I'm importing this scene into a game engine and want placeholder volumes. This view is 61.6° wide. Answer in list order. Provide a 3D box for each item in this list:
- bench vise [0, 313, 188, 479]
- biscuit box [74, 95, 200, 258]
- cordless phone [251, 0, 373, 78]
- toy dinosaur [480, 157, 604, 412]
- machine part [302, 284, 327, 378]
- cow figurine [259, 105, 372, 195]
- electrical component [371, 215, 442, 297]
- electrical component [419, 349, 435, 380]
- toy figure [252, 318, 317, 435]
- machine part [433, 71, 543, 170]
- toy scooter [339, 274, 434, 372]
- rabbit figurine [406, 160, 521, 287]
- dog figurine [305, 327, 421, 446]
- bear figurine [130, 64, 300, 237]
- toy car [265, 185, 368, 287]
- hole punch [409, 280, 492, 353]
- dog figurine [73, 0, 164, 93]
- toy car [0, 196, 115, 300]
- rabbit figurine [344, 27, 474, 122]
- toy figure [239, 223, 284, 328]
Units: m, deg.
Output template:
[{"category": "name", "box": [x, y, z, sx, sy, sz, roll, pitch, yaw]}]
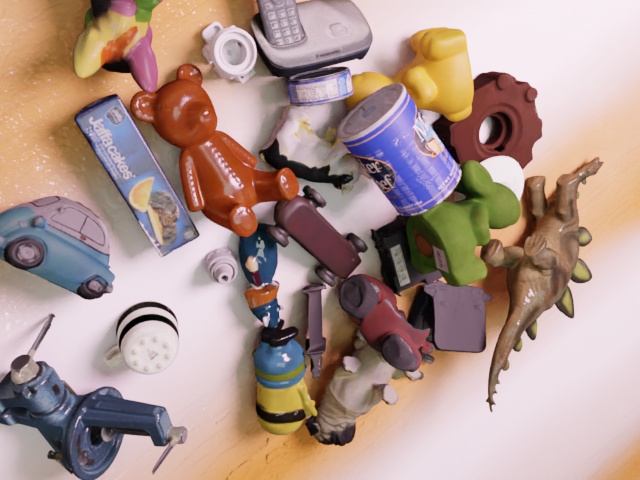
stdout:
[{"category": "bench vise", "box": [-0.293, 0.227, 0.700, 0.241, 0.129, 0.223, 2, 118, 12]}, {"category": "biscuit box", "box": [-0.228, -0.080, 0.678, 0.059, 0.063, 0.202, -31, 116, -10]}, {"category": "cordless phone", "box": [-0.022, -0.306, 0.672, 0.147, 0.089, 0.184, -19, 109, -14]}, {"category": "toy dinosaur", "box": [0.369, 0.054, 0.900, 0.198, 0.105, 0.471, 44, 75, -30]}, {"category": "machine part", "box": [-0.007, 0.135, 0.833, 0.039, 0.084, 0.138, 0, 100, 7]}, {"category": "cow figurine", "box": [0.003, -0.110, 0.752, 0.167, 0.068, 0.098, 28, 101, -23]}, {"category": "electrical component", "box": [0.158, 0.012, 0.858, 0.134, 0.058, 0.114, -23, 116, -13]}, {"category": "electrical component", "box": [0.156, 0.210, 0.943, 0.094, 0.021, 0.063, 29, 96, -27]}, {"category": "toy figure", "box": [-0.063, 0.214, 0.829, 0.089, 0.082, 0.179, -13, 115, -14]}, {"category": "machine part", "box": [0.265, -0.170, 0.839, 0.179, 0.056, 0.179, -7, 111, -18]}, {"category": "toy scooter", "box": [0.113, 0.129, 0.830, 0.135, 0.184, 0.075, 19, 117, -46]}, {"category": "rabbit figurine", "box": [0.210, -0.038, 0.778, 0.170, 0.121, 0.159, -28, 106, -20]}, {"category": "dog figurine", "box": [0.063, 0.239, 0.894, 0.172, 0.121, 0.190, -29, 159, -45]}, {"category": "bear figurine", "box": [-0.132, -0.116, 0.671, 0.120, 0.132, 0.195, -41, 124, -31]}, {"category": "toy car", "box": [-0.002, -0.002, 0.780, 0.089, 0.053, 0.202, -50, 139, -2]}, {"category": "hole punch", "box": [0.215, 0.130, 0.914, 0.142, 0.092, 0.115, 9, 78, -20]}, {"category": "dog figurine", "box": [-0.202, -0.275, 0.565, 0.108, 0.192, 0.219, 4, 90, -29]}, {"category": "toy car", "box": [-0.315, 0.001, 0.652, 0.161, 0.109, 0.103, 34, 75, -35]}, {"category": "rabbit figurine", "box": [0.120, -0.207, 0.757, 0.173, 0.122, 0.162, -15, 122, -1]}, {"category": "toy figure", "box": [-0.084, 0.054, 0.778, 0.064, 0.058, 0.154, -16, 111, -40]}]
